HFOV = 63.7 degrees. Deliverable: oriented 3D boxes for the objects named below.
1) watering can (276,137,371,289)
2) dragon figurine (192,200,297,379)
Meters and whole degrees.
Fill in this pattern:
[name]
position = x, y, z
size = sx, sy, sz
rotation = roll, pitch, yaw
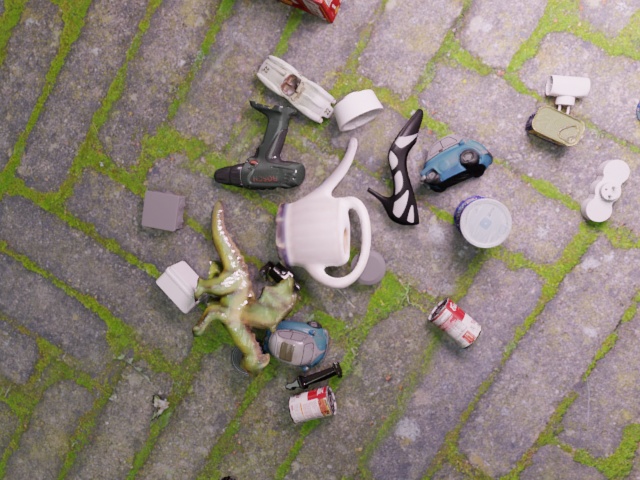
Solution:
[watering can]
position = 0.004, -0.060, 1.193
size = 0.224, 0.103, 0.351
rotation = -4, 79, 12
[dragon figurine]
position = -0.167, 0.117, 1.205
size = 0.243, 0.122, 0.411
rotation = 4, 88, 13
